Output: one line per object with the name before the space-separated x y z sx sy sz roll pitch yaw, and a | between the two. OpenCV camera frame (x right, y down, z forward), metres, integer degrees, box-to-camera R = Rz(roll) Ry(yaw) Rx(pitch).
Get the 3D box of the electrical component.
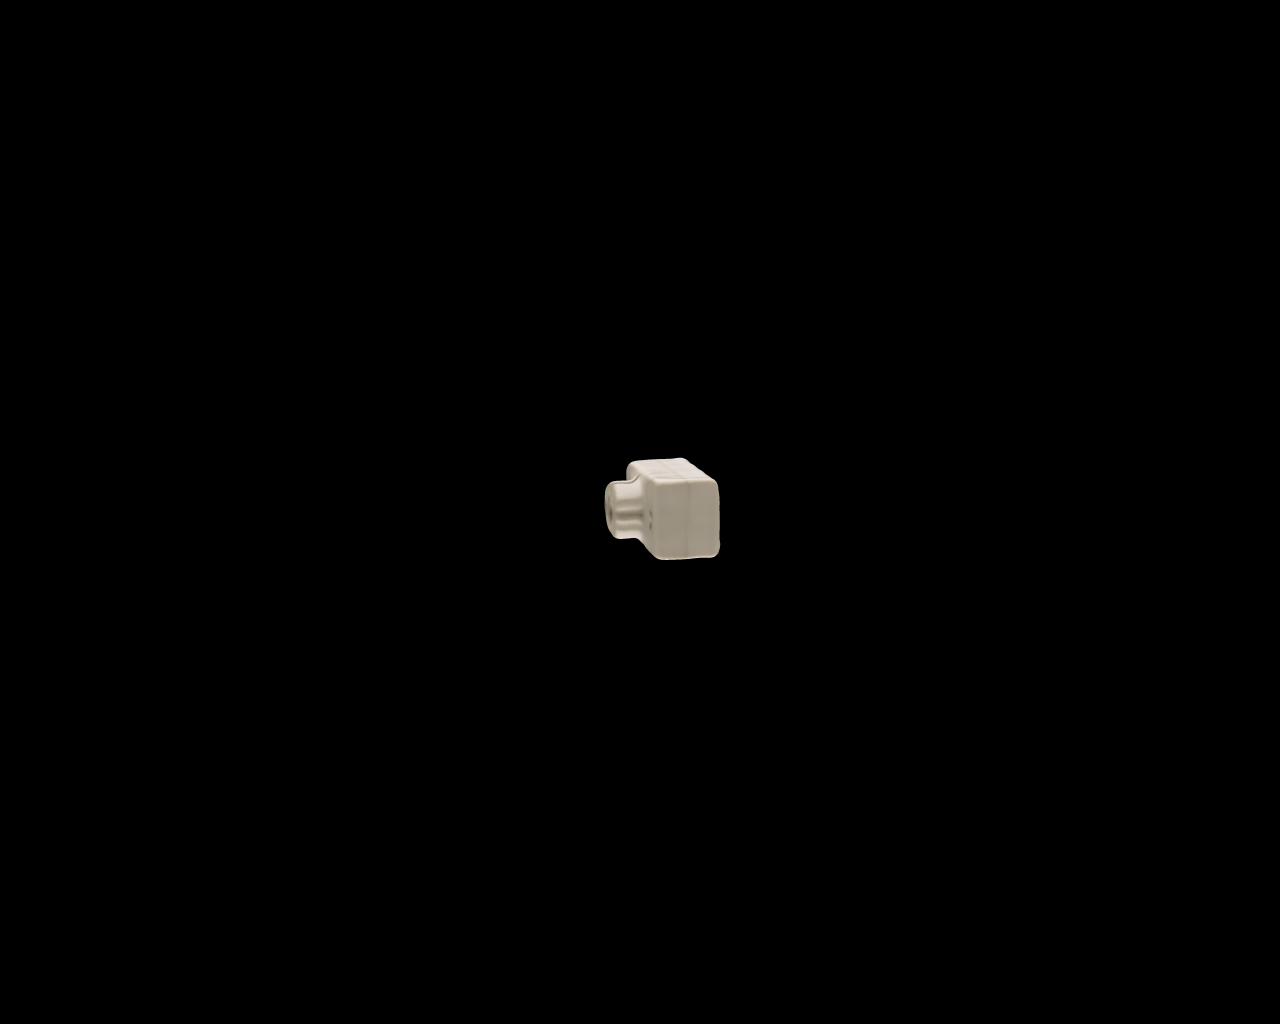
electrical component | 0.001 -0.003 0.650 0.076 0.047 0.083 -2 12 -11
